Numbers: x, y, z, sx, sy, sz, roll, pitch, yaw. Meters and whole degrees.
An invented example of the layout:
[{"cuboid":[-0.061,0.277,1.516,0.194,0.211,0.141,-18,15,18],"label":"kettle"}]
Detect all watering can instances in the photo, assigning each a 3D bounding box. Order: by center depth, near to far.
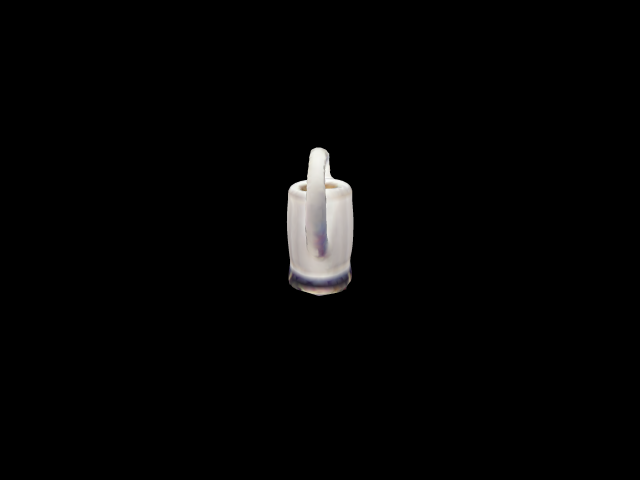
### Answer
[{"cuboid":[0.003,-0.043,0.850,0.104,0.222,0.351,0,13,2],"label":"watering can"}]
